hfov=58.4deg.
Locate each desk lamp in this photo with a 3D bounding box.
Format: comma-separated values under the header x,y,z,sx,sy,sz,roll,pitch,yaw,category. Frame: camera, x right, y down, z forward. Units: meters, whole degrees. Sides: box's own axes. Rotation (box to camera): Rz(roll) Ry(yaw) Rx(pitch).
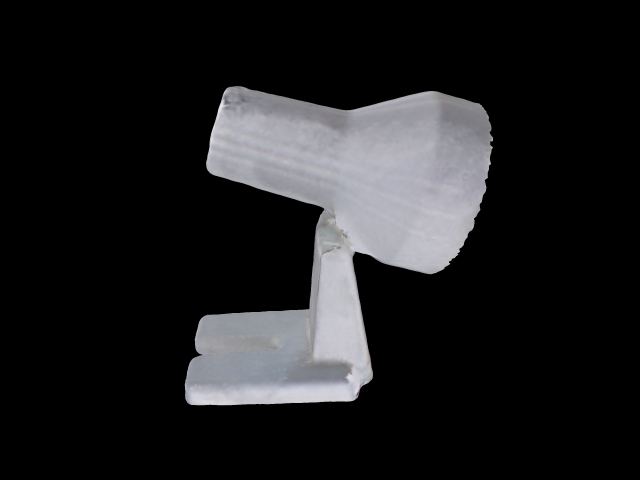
x,y,z,sx,sy,sz,roll,pitch,yaw,category
0.004,0.001,0.400,0.203,0.214,0.118,-2,24,-5,desk lamp
